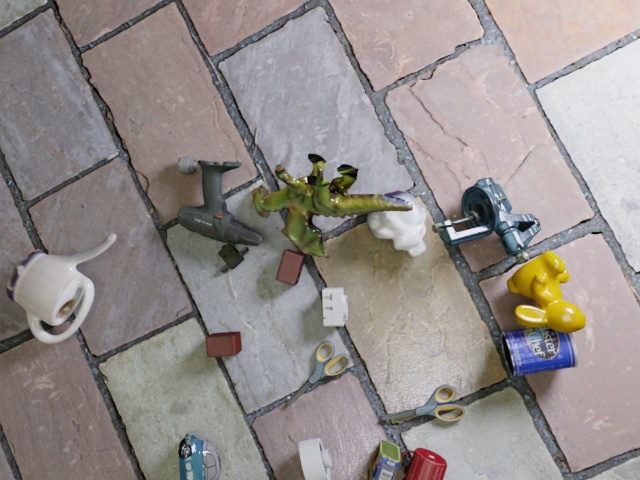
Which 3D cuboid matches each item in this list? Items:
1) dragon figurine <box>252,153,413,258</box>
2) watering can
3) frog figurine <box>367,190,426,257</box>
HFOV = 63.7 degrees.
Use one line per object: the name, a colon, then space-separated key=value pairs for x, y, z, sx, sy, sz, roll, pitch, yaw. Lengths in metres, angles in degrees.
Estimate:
dragon figurine: x=0.004 y=-0.062 z=1.240 sx=0.412 sy=0.124 sz=0.237 roll=24 pitch=128 yaw=18
watering can: x=-0.679 y=0.097 z=1.348 sx=0.225 sy=0.104 sz=0.347 roll=28 pitch=94 yaw=8
frog figurine: x=0.190 y=-0.033 z=1.223 sx=0.138 sy=0.121 sz=0.161 roll=-18 pitch=75 yaw=-11
